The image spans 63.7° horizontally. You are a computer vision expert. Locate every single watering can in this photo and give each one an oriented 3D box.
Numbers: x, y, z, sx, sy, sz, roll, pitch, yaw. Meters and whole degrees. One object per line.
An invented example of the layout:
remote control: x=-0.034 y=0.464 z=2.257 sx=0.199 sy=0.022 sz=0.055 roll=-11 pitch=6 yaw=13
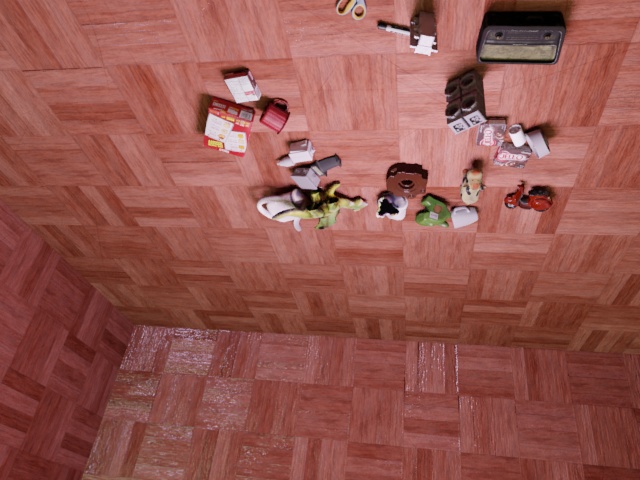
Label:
watering can: x=-0.122 y=-0.130 z=2.293 sx=0.222 sy=0.106 sz=0.344 roll=-18 pitch=152 yaw=30

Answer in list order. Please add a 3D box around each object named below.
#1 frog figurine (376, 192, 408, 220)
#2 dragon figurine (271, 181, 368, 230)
frog figurine: x=0.317 y=-0.145 z=2.191 sx=0.135 sy=0.124 sz=0.160 roll=-33 pitch=166 yaw=34
dragon figurine: x=0.007 y=-0.110 z=2.195 sx=0.411 sy=0.125 sz=0.237 roll=-20 pitch=144 yaw=-3
